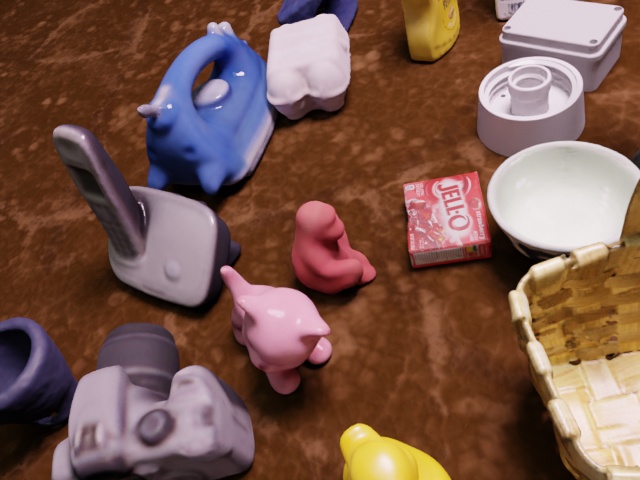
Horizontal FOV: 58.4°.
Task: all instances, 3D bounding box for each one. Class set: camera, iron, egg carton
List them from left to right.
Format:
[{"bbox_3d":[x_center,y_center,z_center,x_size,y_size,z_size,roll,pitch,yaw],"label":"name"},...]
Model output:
[{"bbox_3d":[-0.140,0.129,0.467,0.143,0.101,0.136,-17,49,6],"label":"camera"},{"bbox_3d":[-0.129,-0.178,0.685,0.118,0.142,0.258,4,54,23],"label":"iron"},{"bbox_3d":[-0.013,-0.222,0.727,0.107,0.070,0.150,-11,50,11],"label":"egg carton"}]

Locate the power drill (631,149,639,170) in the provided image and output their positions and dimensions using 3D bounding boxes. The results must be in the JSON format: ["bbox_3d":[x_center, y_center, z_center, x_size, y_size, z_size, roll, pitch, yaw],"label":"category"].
[{"bbox_3d":[0.305,-0.123,0.438,0.075,0.209,0.229,-33,49,-8],"label":"power drill"}]

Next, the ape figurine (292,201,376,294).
[{"bbox_3d":[0.005,0.002,0.524,0.076,0.092,0.078,-10,50,13],"label":"ape figurine"}]

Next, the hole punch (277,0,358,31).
[{"bbox_3d":[-0.009,-0.338,0.805,0.100,0.091,0.109,3,54,22],"label":"hole punch"}]

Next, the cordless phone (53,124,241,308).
[{"bbox_3d":[-0.169,-0.025,0.546,0.147,0.185,0.094,12,58,28],"label":"cordless phone"}]

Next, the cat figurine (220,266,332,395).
[{"bbox_3d":[-0.041,0.065,0.472,0.067,0.118,0.127,-40,50,-13],"label":"cat figurine"}]

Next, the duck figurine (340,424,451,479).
[{"bbox_3d":[0.049,0.167,0.378,0.077,0.086,0.104,-34,49,-9],"label":"duck figurine"}]

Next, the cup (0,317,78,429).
[{"bbox_3d":[-0.265,0.141,0.507,0.091,0.095,0.118,4,54,23],"label":"cup"}]
